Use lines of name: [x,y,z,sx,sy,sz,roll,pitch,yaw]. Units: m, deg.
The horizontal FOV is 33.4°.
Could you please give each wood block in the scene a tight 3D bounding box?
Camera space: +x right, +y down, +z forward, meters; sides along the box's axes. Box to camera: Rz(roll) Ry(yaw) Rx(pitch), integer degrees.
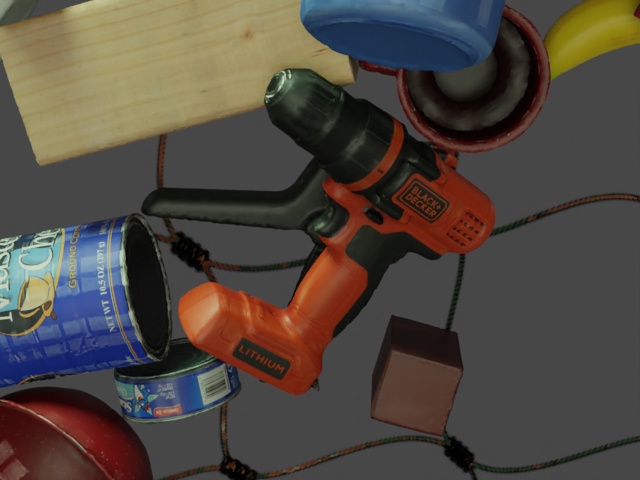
wood block: [-0.086,-0.122,0.685,0.206,0.091,0.090,-14,104,7]

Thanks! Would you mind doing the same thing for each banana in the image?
banana: [0.230,-0.133,0.693,0.198,0.037,0.069,-4,122,6]

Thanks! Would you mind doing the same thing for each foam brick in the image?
foam brick: [0.067,0.092,0.739,0.051,0.078,0.053,16,105,0]

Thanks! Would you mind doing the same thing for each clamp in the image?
clamp: [0.004,0.001,0.740,0.210,0.036,0.164,-23,110,8]

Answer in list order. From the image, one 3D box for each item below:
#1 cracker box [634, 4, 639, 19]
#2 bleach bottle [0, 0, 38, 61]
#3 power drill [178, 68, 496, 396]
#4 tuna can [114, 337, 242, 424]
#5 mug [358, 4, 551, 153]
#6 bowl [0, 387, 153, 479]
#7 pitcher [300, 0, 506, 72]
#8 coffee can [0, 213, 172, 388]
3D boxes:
cracker box: [0.324,-0.148,0.638,0.213,0.072,0.164,34,83,-5]
bleach bottle: [-0.311,-0.204,0.693,0.251,0.068,0.103,38,105,-4]
power drill: [-0.004,0.001,0.673,0.184,0.057,0.188,33,110,-30]
tuna can: [-0.100,0.096,0.746,0.086,0.086,0.034,-10,102,6]
mug: [0.082,-0.110,0.682,0.117,0.081,0.093,5,105,2]
bowl: [-0.173,0.158,0.761,0.162,0.055,0.162,22,135,23]
pitcher: [0.072,-0.221,0.580,0.145,0.149,0.243,12,86,-14]
coffee can: [-0.183,0.044,0.728,0.140,0.102,0.103,-10,104,6]
